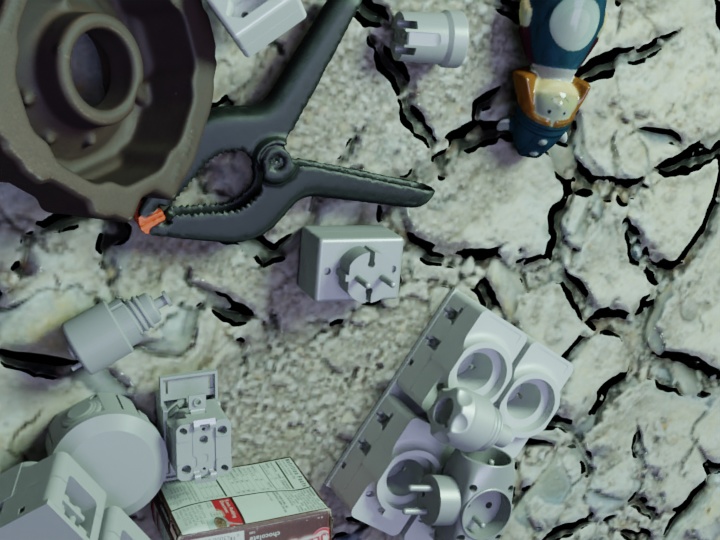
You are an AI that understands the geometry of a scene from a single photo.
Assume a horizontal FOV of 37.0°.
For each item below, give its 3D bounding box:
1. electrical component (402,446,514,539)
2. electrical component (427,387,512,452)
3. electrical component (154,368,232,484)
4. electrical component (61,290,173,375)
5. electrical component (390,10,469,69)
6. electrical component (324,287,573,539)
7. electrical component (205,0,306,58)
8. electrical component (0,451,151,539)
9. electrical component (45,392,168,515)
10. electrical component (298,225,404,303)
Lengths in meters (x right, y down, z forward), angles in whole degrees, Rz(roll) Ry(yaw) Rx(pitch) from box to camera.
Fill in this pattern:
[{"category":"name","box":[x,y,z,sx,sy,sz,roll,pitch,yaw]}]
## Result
[{"category":"electrical component","box":[0.069,0.171,0.798,0.079,0.044,0.077,6,104,-25]},{"category":"electrical component","box":[0.084,0.112,0.786,0.062,0.043,0.043,26,95,-30]},{"category":"electrical component","box":[-0.117,0.115,0.758,0.042,0.064,0.081,-6,109,-21]},{"category":"electrical component","box":[-0.164,0.038,0.726,0.078,0.040,0.040,-30,116,-12]},{"category":"electrical component","box":[0.048,-0.163,0.754,0.046,0.040,0.040,-1,107,-17]},{"category":"electrical component","box":[0.073,0.124,0.845,0.105,0.060,0.186,32,92,-28]},{"category":"electrical component","box":[-0.070,-0.171,0.680,0.047,0.076,0.065,-35,80,1]},{"category":"electrical component","box":[-0.241,0.205,0.706,0.186,0.060,0.105,-28,118,12]},{"category":"electrical component","box":[-0.177,0.128,0.744,0.080,0.051,0.080,-7,110,-21]},{"category":"electrical component","box":[0.000,0.000,0.764,0.066,0.077,0.047,-2,107,-23]}]
